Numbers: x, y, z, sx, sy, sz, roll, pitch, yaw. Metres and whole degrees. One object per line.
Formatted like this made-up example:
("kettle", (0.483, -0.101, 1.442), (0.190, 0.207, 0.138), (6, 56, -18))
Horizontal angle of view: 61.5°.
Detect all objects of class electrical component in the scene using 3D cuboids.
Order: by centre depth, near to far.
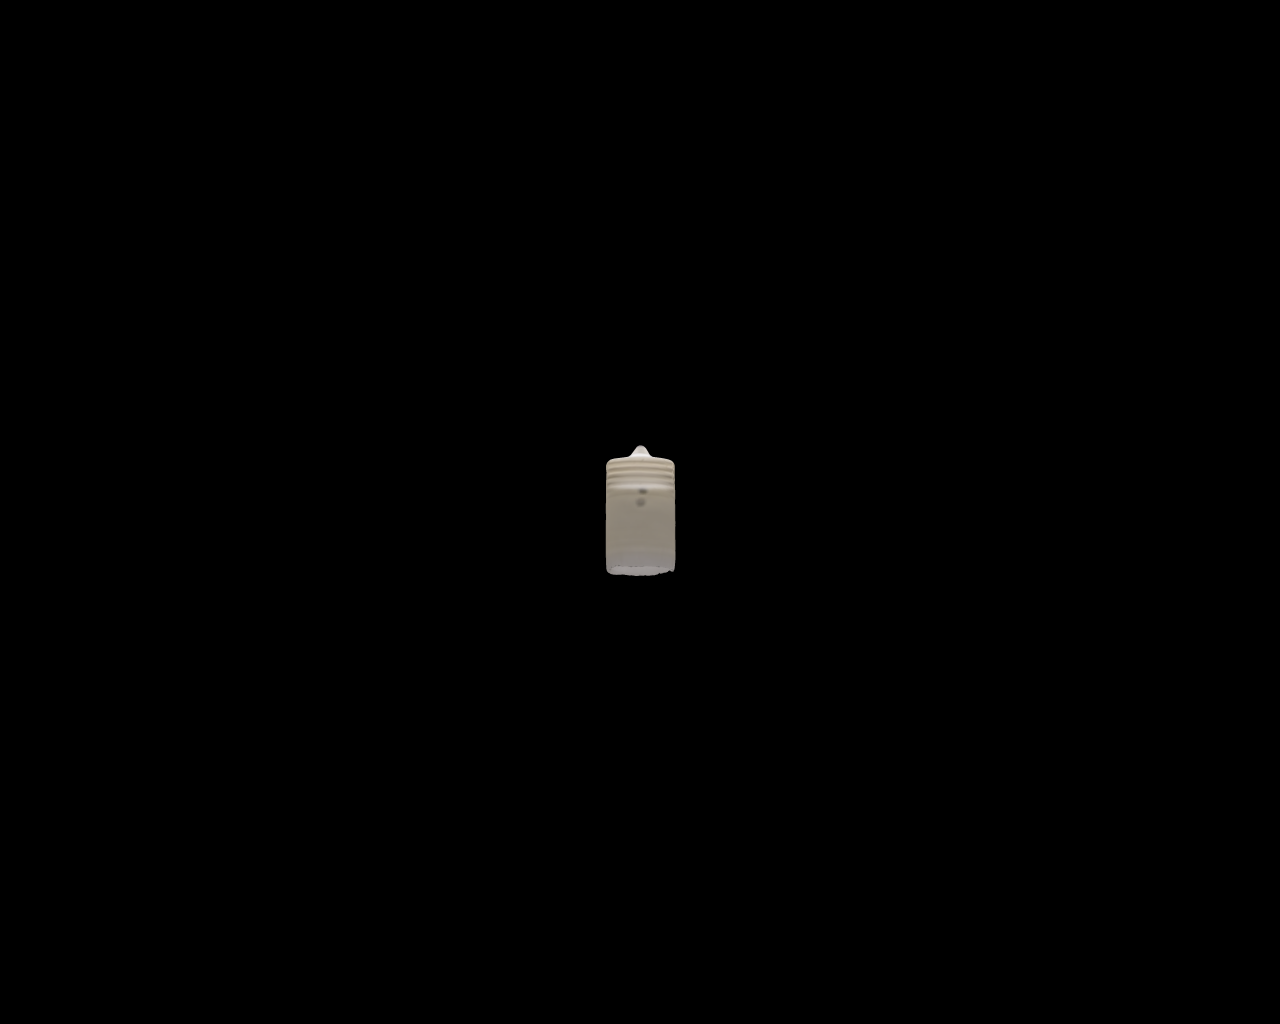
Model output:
("electrical component", (0.001, -0.003, 0.650), (0.043, 0.081, 0.043), (0, -11, 0))
